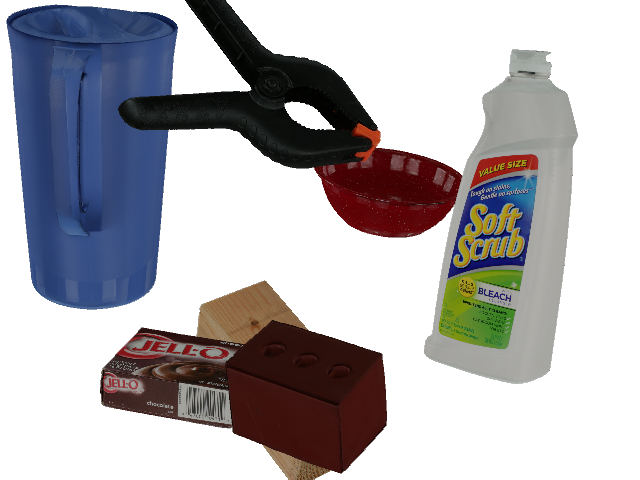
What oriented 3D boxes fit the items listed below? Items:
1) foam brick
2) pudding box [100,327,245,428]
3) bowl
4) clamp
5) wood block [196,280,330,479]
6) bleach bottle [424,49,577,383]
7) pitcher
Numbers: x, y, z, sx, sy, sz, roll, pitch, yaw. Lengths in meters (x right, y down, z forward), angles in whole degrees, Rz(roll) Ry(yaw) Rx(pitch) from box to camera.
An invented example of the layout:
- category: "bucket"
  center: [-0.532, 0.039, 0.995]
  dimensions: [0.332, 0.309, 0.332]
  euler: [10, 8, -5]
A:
- category: "foam brick"
  center: [-0.008, 0.089, 0.613]
  dimensions: [0.078, 0.051, 0.052]
  euler: [14, 33, 28]
- category: "pudding box"
  center: [-0.111, 0.110, 0.873]
  dimensions: [0.113, 0.039, 0.090]
  euler: [10, 20, 9]
- category: "bowl"
  center: [0.071, -0.046, 1.115]
  dimensions: [0.162, 0.055, 0.162]
  euler: [6, 23, -3]
- category: "clamp"
  center: [-0.039, -0.107, 0.718]
  dimensions: [0.171, 0.120, 0.039]
  euler: [17, -18, -12]
- category: "wood block"
  center: [-0.043, 0.152, 1.160]
  dimensions: [0.090, 0.090, 0.206]
  euler: [-20, 51, -30]
- category: "bleach bottle"
  center: [0.143, -0.022, 0.832]
  dimensions: [0.103, 0.251, 0.067]
  euler: [14, 16, 38]
- category: "pitcher"
  center: [-0.190, -0.065, 0.883]
  dimensions: [0.145, 0.243, 0.148]
  euler: [25, 31, 38]
